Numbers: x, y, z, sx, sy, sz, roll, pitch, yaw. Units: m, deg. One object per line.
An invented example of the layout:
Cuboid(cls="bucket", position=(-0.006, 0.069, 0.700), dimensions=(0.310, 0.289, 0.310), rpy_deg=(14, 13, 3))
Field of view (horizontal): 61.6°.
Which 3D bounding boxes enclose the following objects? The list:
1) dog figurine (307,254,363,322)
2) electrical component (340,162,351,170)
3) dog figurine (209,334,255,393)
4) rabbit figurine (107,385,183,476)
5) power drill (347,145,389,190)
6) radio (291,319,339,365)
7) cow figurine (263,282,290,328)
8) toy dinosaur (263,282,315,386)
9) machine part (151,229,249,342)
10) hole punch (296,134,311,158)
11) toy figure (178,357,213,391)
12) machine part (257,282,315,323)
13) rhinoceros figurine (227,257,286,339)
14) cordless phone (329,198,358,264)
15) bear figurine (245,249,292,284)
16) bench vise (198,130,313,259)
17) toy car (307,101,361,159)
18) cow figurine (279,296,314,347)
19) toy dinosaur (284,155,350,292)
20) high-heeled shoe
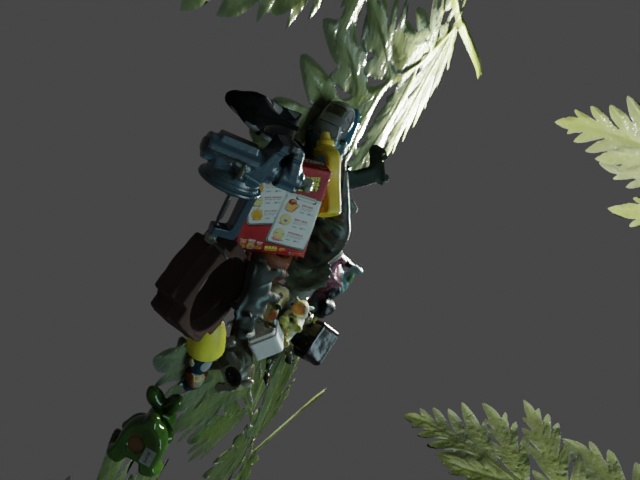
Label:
Cuboid(cls="dog figurine", position=(0.011, 0.136, 1.629), dimensions=(0.108, 0.192, 0.219), rpy_deg=(37, 91, -35))
Cuboid(cls="electrical component", position=(0.034, -0.161, 1.520), dimensions=(0.134, 0.058, 0.114), rpy_deg=(-34, 149, -54))
Cuboid(cls="dog figurine", position=(-0.196, 0.303, 1.390), dimensions=(0.190, 0.172, 0.121), rpy_deg=(-13, 139, -58))
Cuboid(cls="rabbit figurine", position=(-0.372, 0.402, 1.186), dimensions=(0.170, 0.121, 0.159), rpy_deg=(-63, 172, -84))
Cuboid(cls="power drill", position=(0.078, -0.181, 1.408), dimensions=(0.207, 0.086, 0.231), rpy_deg=(-27, 124, -25))
Cuboid(cls="radio", position=(-0.039, 0.332, 1.804), dimensions=(0.131, 0.073, 0.230), rpy_deg=(-56, -161, -14))
Cuboid(cls="cow figurine", position=(-0.138, 0.163, 1.403), dimensions=(0.195, 0.127, 0.085), rpy_deg=(-17, 128, -69))
Cuboid(cls="toy dinosaur", position=(-0.085, 0.226, 1.679), dimensions=(0.198, 0.105, 0.471), rpy_deg=(59, 50, -64))
Cuboid(cls="machine part", position=(-0.238, 0.091, 1.096), dimensions=(0.201, 0.087, 0.201), rpy_deg=(-55, 162, -20))
Cuboid(cls="hole punch", position=(-0.065, -0.160, 1.235), dimensions=(0.116, 0.092, 0.142), rpy_deg=(-88, -179, -46))
Cuboid(cls="toy figure", position=(-0.297, 0.309, 1.298), dimensions=(0.064, 0.058, 0.154), rpy_deg=(8, 115, -29))
Cuboid(cls="machine part", position=(-0.085, 0.160, 1.547), dimensions=(0.243, 0.079, 0.079), rpy_deg=(-43, 161, -1))
Cuboid(cls="rhinoceros figurine", position=(-0.141, 0.129, 1.158), dimensions=(0.112, 0.073, 0.190), rpy_deg=(-33, 146, -59))
Cuboid(cls="cordless phone", position=(0.040, -0.022, 1.516), dimensions=(0.184, 0.146, 0.088), rpy_deg=(-31, 173, 2))
Cuboid(cls="bear figurine", position=(-0.154, 0.079, 1.280), dimensions=(0.196, 0.120, 0.132), rpy_deg=(-49, -158, 26))
Cuboid(cls="bench vise", position=(-0.135, -0.090, 0.987), dimensions=(0.223, 0.129, 0.240), rpy_deg=(14, 114, -38))
Cuboid(cls="toy car", position=(0.038, -0.273, 1.277), dimensions=(0.161, 0.109, 0.102), rpy_deg=(-59, 169, -20))
Cuboid(cls="cow figurine", position=(-0.065, 0.209, 1.468), dimensions=(0.167, 0.068, 0.098), rpy_deg=(-54, 176, 37))
Cuboid(cls="toy dinosaur", position=(0.002, -0.010, 1.356), dimensions=(0.404, 0.192, 0.131), rpy_deg=(-47, -176, 36))
Cuboid(cls="high-heeled shoe", position=(-0.112, -0.238, 1.048), dimensions=(0.249, 0.145, 0.086), rpy_deg=(-137, -111, -80))
